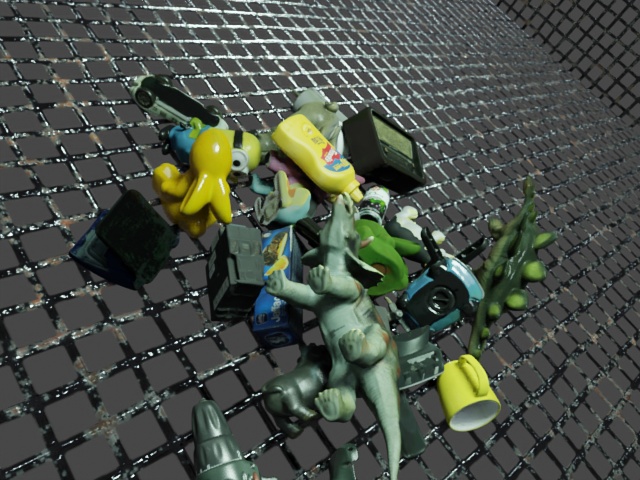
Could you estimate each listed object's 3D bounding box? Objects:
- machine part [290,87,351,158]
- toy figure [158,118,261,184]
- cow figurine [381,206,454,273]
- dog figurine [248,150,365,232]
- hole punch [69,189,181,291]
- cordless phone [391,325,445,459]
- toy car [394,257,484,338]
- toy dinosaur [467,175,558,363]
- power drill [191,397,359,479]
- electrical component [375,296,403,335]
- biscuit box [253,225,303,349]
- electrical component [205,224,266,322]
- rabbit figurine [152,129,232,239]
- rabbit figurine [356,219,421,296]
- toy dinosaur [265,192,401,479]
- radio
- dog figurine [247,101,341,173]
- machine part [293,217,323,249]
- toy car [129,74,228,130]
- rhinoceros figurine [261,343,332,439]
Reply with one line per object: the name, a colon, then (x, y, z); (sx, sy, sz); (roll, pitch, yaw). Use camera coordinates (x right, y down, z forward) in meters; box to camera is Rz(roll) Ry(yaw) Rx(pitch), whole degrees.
machine part: (0.019, -0.268, 1.234); (0.243, 0.079, 0.079); (43, 42, 10)
toy figure: (-0.197, -0.171, 0.980); (0.180, 0.082, 0.089); (16, 74, 6)
cow figurine: (0.202, 0.016, 1.096); (0.167, 0.068, 0.098); (46, 48, 17)
dog figurine: (-0.013, -0.089, 1.029); (0.219, 0.108, 0.192); (5, 49, -32)
hole punch: (-0.288, 0.006, 0.794); (0.115, 0.092, 0.142); (51, 32, -25)
cordless phone: (0.149, 0.241, 0.862); (0.146, 0.089, 0.184); (-7, 67, -37)
toy car: (0.216, 0.108, 0.980); (0.109, 0.161, 0.103); (51, 16, 12)
toy dinosaur: (0.354, 0.075, 1.044); (0.105, 0.198, 0.471); (22, 75, 1)
power drill: (-0.049, 0.301, 0.666); (0.207, 0.086, 0.232); (9, 49, -32)
electrical component: (0.092, 0.134, 0.934); (0.102, 0.045, 0.078); (18, 43, -18)
biscuit box: (-0.064, 0.073, 0.864); (0.059, 0.062, 0.203); (-13, 46, 12)
electrical component: (-0.131, 0.043, 0.823); (0.058, 0.115, 0.134); (10, 49, -29)
rabbit figurine: (-0.196, -0.095, 0.867); (0.122, 0.173, 0.162); (13, 42, -28)
rabbit figurine: (0.107, 0.015, 1.003); (0.159, 0.121, 0.170); (16, 30, -11)
toy dinosaur: (0.051, 0.132, 0.757); (0.192, 0.131, 0.405); (12, 51, -50)
radio: (0.146, -0.186, 1.170); (0.229, 0.073, 0.131); (13, 60, -53)
dog figurine: (-0.066, -0.211, 1.064); (0.190, 0.172, 0.121); (-9, 46, -46)
machine part: (-0.002, -0.003, 0.945); (0.084, 0.138, 0.039); (32, 86, 13)
toy car: (-0.275, -0.255, 1.052); (0.202, 0.056, 0.073); (31, 48, -2)
rhinoceros figurine: (-0.004, 0.206, 0.792); (0.190, 0.073, 0.112); (-23, 60, -43)
